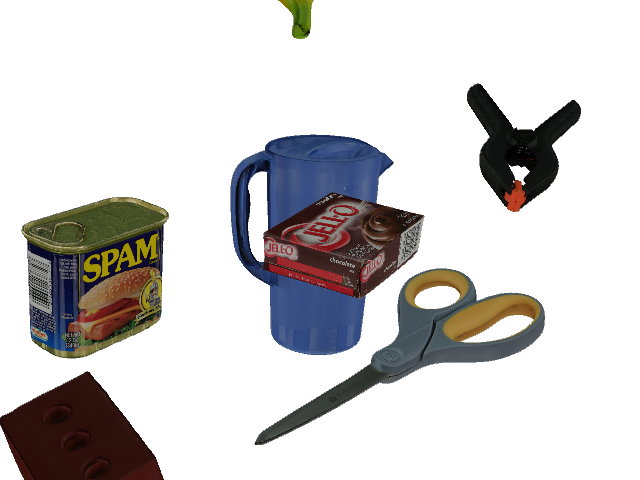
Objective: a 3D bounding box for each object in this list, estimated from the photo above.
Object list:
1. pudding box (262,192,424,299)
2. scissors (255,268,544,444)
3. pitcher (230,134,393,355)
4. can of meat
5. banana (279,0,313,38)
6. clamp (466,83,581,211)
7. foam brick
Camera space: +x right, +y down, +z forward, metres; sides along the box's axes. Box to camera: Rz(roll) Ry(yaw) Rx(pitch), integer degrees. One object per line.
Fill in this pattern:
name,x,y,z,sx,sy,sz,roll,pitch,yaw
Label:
pudding box,0.019,0.001,0.862,0.090,0.039,0.113,16,25,26
scissors,0.036,0.059,0.614,0.201,0.016,0.096,-15,33,-23
pitcher,-0.011,0.004,1.231,0.149,0.243,0.144,11,19,23
can of meat,-0.155,0.025,0.742,0.058,0.084,0.101,20,26,33
banana,-0.073,-0.178,0.669,0.198,0.069,0.037,20,-34,31
clamp,0.195,-0.101,1.093,0.120,0.039,0.171,13,45,15
foam brick,-0.115,0.115,0.528,0.052,0.051,0.078,-27,42,-24
